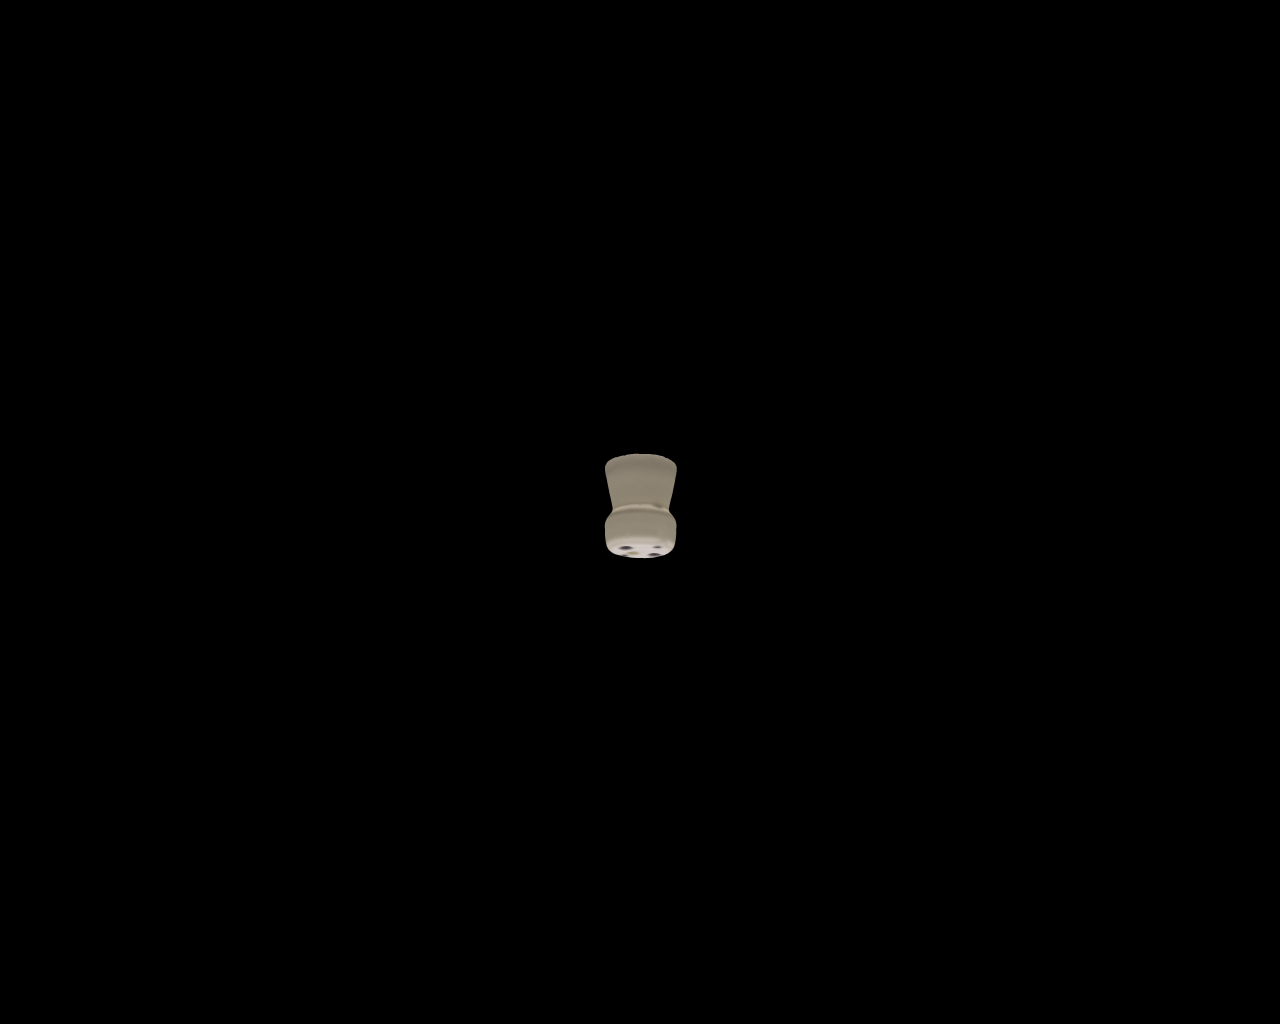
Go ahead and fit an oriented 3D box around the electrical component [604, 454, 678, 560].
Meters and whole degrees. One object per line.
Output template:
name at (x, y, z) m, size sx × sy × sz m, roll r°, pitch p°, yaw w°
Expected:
electrical component at (0.001, -0.003, 0.650) m, size 0.045 × 0.055 × 0.045 m, roll 0°, pitch -16°, yaw 0°
